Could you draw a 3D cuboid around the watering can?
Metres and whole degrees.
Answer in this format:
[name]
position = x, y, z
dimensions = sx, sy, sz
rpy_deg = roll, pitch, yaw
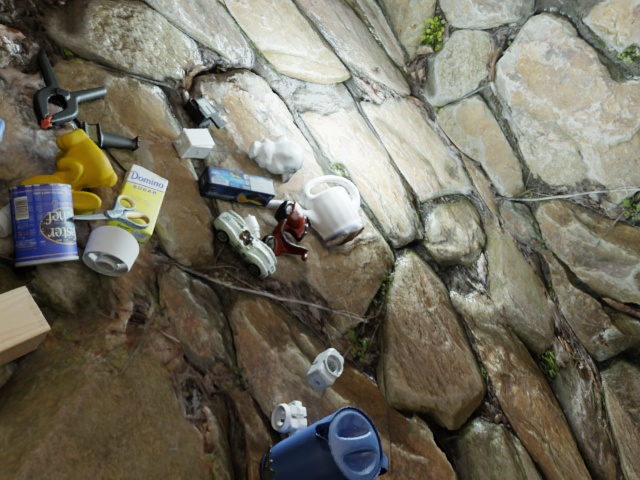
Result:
[watering can]
position = 0.005, -0.079, 1.562
dimensions = 0.351, 0.102, 0.226
rpy_deg = -23, 79, -38

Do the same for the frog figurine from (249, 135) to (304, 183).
[frog figurine]
position = -0.130, -0.263, 1.557
dimensions = 0.157, 0.122, 0.140
rpy_deg = 36, 57, -38
